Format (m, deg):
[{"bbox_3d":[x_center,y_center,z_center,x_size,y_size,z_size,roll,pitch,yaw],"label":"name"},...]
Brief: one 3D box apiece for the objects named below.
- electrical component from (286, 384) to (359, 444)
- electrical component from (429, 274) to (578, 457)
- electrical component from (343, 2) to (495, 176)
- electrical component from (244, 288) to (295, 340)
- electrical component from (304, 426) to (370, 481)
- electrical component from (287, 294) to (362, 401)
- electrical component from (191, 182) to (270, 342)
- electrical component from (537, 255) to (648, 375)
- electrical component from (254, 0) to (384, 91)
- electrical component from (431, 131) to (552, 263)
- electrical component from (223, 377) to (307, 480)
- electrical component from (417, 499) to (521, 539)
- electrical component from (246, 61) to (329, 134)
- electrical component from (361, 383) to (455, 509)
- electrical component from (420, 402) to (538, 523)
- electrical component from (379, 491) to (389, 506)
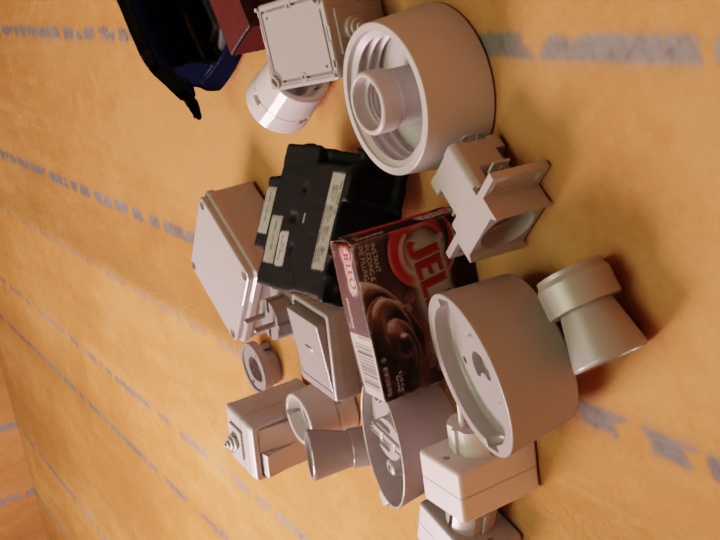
[{"bbox_3d":[-0.035,0.127,0.972,0.055,0.047,0.055,40,139,46],"label":"electrical component"},{"bbox_3d":[0.093,0.054,0.665,0.108,0.060,0.108,158,90,-77],"label":"electrical component"},{"bbox_3d":[0.029,-0.113,0.691,0.108,0.060,0.108,40,139,46],"label":"electrical component"},{"bbox_3d":[-0.063,0.038,0.936,0.066,0.077,0.047,35,135,50],"label":"electrical component"},{"bbox_3d":[-0.012,0.154,0.924,0.044,0.065,0.044,172,90,-80],"label":"electrical component"},{"bbox_3d":[-0.018,0.063,0.885,0.062,0.061,0.096,28,130,54],"label":"electrical component"},{"bbox_3d":[-0.110,-0.008,1.019,0.108,0.056,0.108,56,149,28],"label":"electrical component"},{"bbox_3d":[0.130,0.025,0.605,0.055,0.045,0.045,66,152,12],"label":"electrical component"},{"bbox_3d":[-0.019,-0.166,0.755,0.096,0.061,0.061,3,109,53],"label":"electrical component"},{"bbox_3d":[0.077,-0.046,0.662,0.063,0.042,0.081,61,150,24],"label":"electrical component"},{"bbox_3d":[-0.082,0.154,1.021,0.061,0.096,0.061,32,133,50],"label":"electrical component"},{"bbox_3d":[0.081,0.182,0.789,0.066,0.047,0.076,43,141,44],"label":"electrical component"},{"bbox_3d":[-0.055,-0.142,0.840,0.047,0.055,0.055,-41,70,57],"label":"electrical component"},{"bbox_3d":[0.033,0.126,0.826,0.099,0.064,0.099,40,139,46],"label":"electrical component"},{"bbox_3d":[0.079,0.119,0.733,0.047,0.066,0.076,22,125,56],"label":"electrical component"},{"bbox_3d":[0.031,0.165,0.882,0.040,0.040,0.046,-50,56,59],"label":"electrical component"}]
